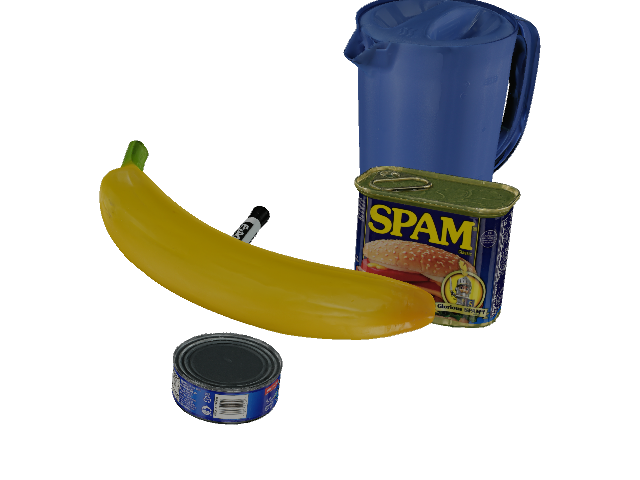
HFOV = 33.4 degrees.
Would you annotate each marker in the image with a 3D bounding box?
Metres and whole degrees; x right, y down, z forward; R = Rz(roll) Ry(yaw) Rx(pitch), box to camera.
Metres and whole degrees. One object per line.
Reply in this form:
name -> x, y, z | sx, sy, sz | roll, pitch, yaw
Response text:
marker -> -0.075, -0.002, 1.026 | 0.020, 0.020, 0.121 | 0, 26, 19

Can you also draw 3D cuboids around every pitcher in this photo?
pitcher -> 0.103, -0.085, 0.934 | 0.149, 0.243, 0.144 | 9, 32, 13

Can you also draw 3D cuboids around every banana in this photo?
banana -> -0.042, 0.006, 0.520 | 0.198, 0.069, 0.037 | 29, -30, 23

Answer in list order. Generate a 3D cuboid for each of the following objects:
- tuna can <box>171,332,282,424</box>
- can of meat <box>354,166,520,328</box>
tuna can -> -0.074, 0.108, 0.838 | 0.086, 0.034, 0.086 | 6, 24, -3
can of meat -> 0.071, 0.004, 0.687 | 0.102, 0.084, 0.057 | 11, 23, 21
